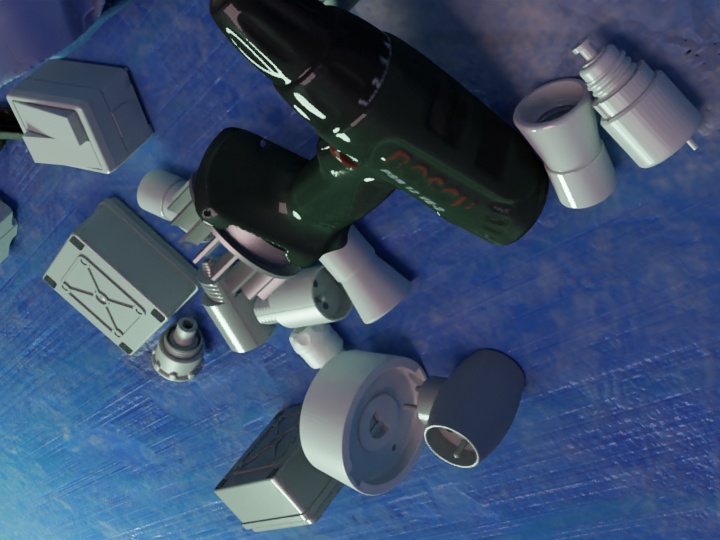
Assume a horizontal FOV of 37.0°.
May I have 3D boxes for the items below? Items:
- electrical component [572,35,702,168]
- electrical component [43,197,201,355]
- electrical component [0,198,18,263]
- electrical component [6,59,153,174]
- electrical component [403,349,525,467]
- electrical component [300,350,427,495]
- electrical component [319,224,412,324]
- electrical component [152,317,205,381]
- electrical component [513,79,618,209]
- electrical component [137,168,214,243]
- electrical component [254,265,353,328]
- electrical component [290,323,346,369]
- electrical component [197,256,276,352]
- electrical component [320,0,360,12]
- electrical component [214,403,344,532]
[{"bbox_3d":[0.139,-0.088,0.550,0.078,0.040,0.040,45,144,-10],"label":"electrical component"},{"bbox_3d":[-0.207,0.007,0.932,0.109,0.056,0.109,43,144,-7],"label":"electrical component"},{"bbox_3d":[-0.405,-0.063,1.018,0.150,0.061,0.089,36,144,2],"label":"electrical component"},{"bbox_3d":[-0.216,-0.114,0.803,0.096,0.061,0.061,13,137,30],"label":"electrical component"},{"bbox_3d":[0.068,0.097,0.780,0.079,0.077,0.043,4,133,38],"label":"electrical component"},{"bbox_3d":[0.000,0.113,0.835,0.060,0.108,0.108,13,138,40],"label":"electrical component"},{"bbox_3d":[0.000,0.000,0.764,0.065,0.044,0.044,50,143,-8],"label":"electrical component"},{"bbox_3d":[-0.161,0.067,0.970,0.048,0.048,0.062,32,137,7],"label":"electrical component"},{"bbox_3d":[0.117,-0.067,0.593,0.044,0.044,0.065,1,135,40],"label":"electrical component"},{"bbox_3d":[-0.138,-0.052,0.823,0.065,0.044,0.044,24,142,26],"label":"electrical component"},{"bbox_3d":[-0.047,0.022,0.824,0.081,0.043,0.043,-12,122,46],"label":"electrical component"},{"bbox_3d":[-0.026,0.067,0.864,0.035,0.035,0.061,-17,120,49],"label":"electrical component"},{"bbox_3d":[-0.105,0.023,0.874,0.043,0.043,0.081,1,131,39],"label":"electrical component"},{"bbox_3d":[-0.035,-0.194,0.566,0.113,0.057,0.078,34,144,5],"label":"electrical component"},{"bbox_3d":[-0.056,0.168,0.936,0.056,0.108,0.109,50,142,-12],"label":"electrical component"}]
